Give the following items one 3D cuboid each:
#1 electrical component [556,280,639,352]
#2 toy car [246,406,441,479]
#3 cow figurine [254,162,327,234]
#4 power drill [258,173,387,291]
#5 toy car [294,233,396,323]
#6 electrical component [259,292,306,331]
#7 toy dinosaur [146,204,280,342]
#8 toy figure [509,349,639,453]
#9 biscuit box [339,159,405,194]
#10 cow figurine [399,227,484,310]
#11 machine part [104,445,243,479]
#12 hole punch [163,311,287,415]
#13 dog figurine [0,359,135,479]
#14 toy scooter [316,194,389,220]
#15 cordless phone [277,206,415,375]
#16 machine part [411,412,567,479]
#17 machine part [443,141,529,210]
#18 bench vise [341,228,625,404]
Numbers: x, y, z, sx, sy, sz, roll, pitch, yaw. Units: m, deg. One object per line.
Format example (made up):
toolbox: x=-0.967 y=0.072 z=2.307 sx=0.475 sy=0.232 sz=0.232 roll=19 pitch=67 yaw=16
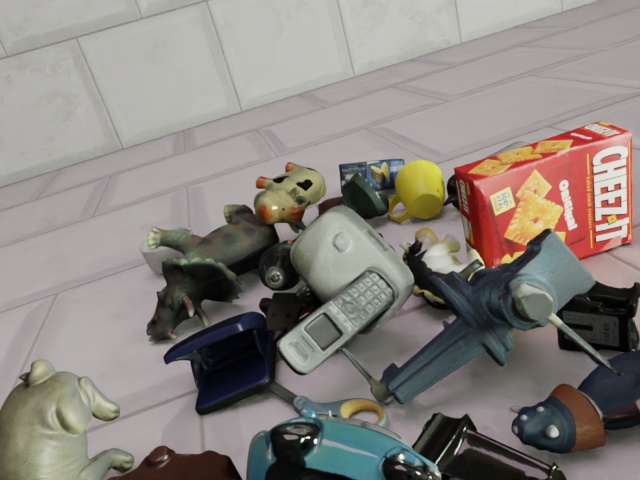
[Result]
electrical component: x=0.276 y=0.077 z=0.578 sx=0.119 sy=0.074 sz=0.048 roll=7 pitch=32 yaw=34
toy car: x=0.025 y=0.195 z=0.452 sx=0.162 sy=0.109 sz=0.103 roll=1 pitch=11 yaw=16
cow figurine: x=-0.052 y=-0.076 z=0.971 sx=0.127 sy=0.085 sz=0.195 roll=14 pitch=27 yaw=25
power drill: x=-0.002 y=-0.002 z=0.787 sx=0.207 sy=0.086 sz=0.232 roll=-46 pitch=3 yaw=-6
toy car: x=0.039 y=0.068 z=0.728 sx=0.053 sy=0.089 sz=0.202 roll=-5 pitch=26 yaw=49
electrical component: x=-0.039 y=0.105 z=0.758 sx=0.102 sy=0.045 sz=0.078 roll=-8 pitch=54 yaw=24
toy dinosaur: x=-0.149 y=0.017 z=0.936 sx=0.192 sy=0.131 sz=0.405 roll=18 pitch=34 yaw=31
toy figure: x=0.241 y=0.146 z=0.471 sx=0.154 sy=0.058 sz=0.064 roll=-24 pitch=-16 yaw=-7
biscuit box: x=0.111 y=-0.129 z=1.072 sx=0.063 sy=0.059 sz=0.202 roll=-1 pitch=9 yaw=30
cow figurine: x=0.156 y=0.039 z=0.750 sx=0.098 sy=0.068 sz=0.167 roll=-26 pitch=24 yaw=-7
machine part: x=-0.139 y=0.261 z=0.465 sx=0.179 sy=0.056 sz=0.179 roll=-13 pitch=25 yaw=6
hole punch: x=-0.121 y=0.136 z=0.671 sx=0.142 sy=0.092 sz=0.116 roll=-27 pitch=19 yaw=7
dog figurine: x=-0.277 y=0.227 z=0.495 sx=0.121 sy=0.172 sz=0.190 roll=-22 pitch=15 yaw=15
toy scooter: x=0.033 y=-0.036 z=0.977 sx=0.135 sy=0.075 sz=0.184 roll=1 pitch=26 yaw=35
cordless phone: x=0.003 y=0.059 z=0.615 sx=0.184 sy=0.088 sz=0.147 roll=-34 pitch=74 yaw=-32
machine part: x=0.141 y=0.192 z=0.462 sx=0.139 sy=0.039 sz=0.084 roll=8 pitch=28 yaw=46
machine part: x=0.314 y=-0.114 z=0.966 sx=0.243 sy=0.079 sz=0.079 roll=-28 pitch=27 yaw=-23
bench vise: x=0.150 y=0.093 z=0.546 sx=0.240 sy=0.129 sz=0.224 roll=-39 pitch=6 yaw=4
